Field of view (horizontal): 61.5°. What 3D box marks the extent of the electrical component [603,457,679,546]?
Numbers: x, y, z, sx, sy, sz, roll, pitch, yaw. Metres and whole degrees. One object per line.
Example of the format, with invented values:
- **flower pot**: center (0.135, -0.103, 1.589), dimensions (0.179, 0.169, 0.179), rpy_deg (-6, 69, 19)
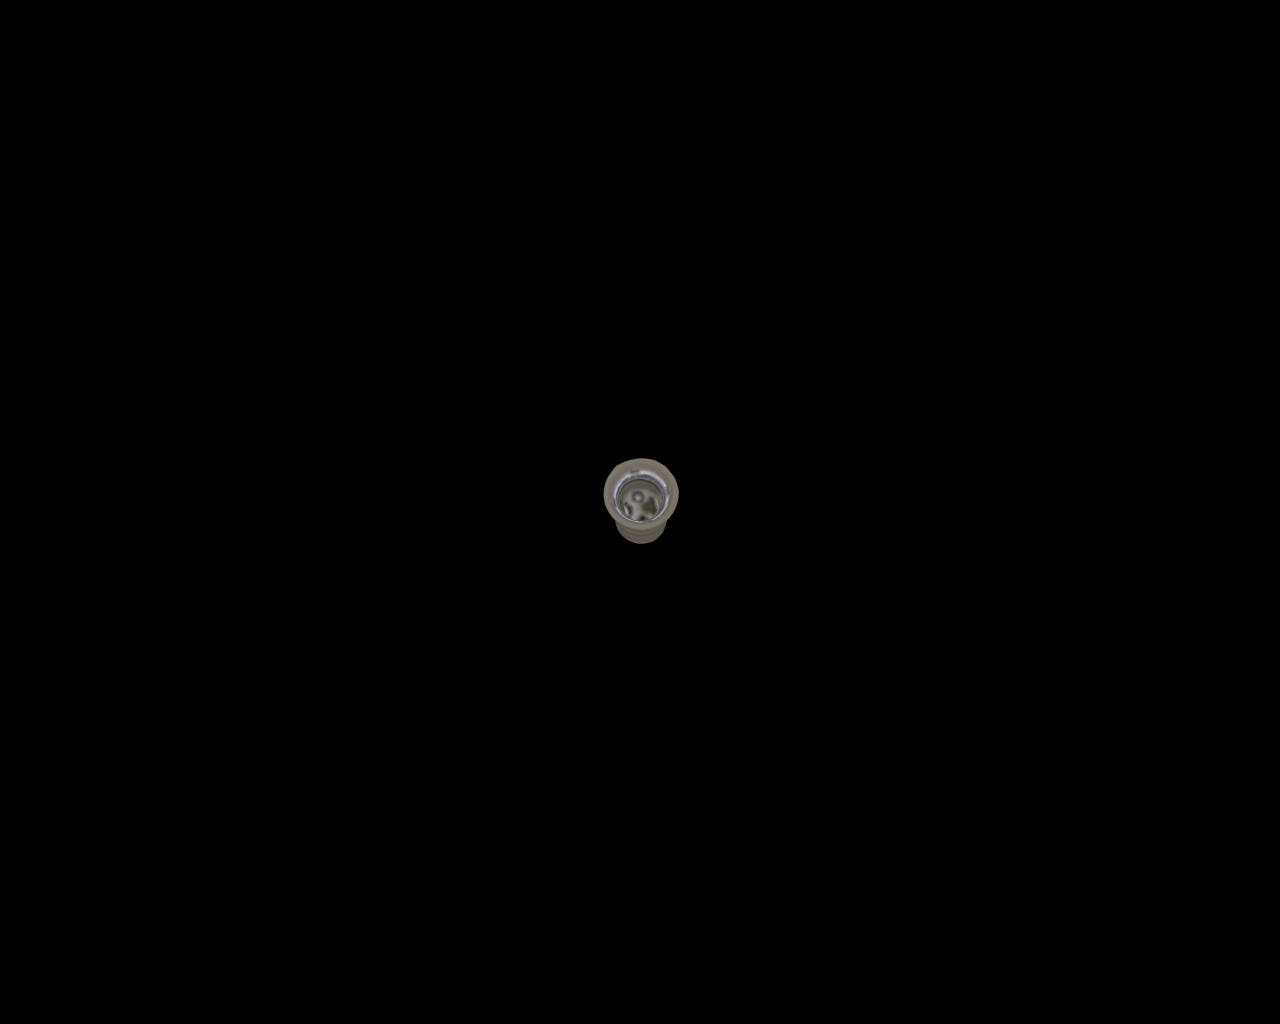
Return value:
- **electrical component**: center (0.001, -0.003, 0.650), dimensions (0.044, 0.044, 0.065), rpy_deg (0, -15, 0)
